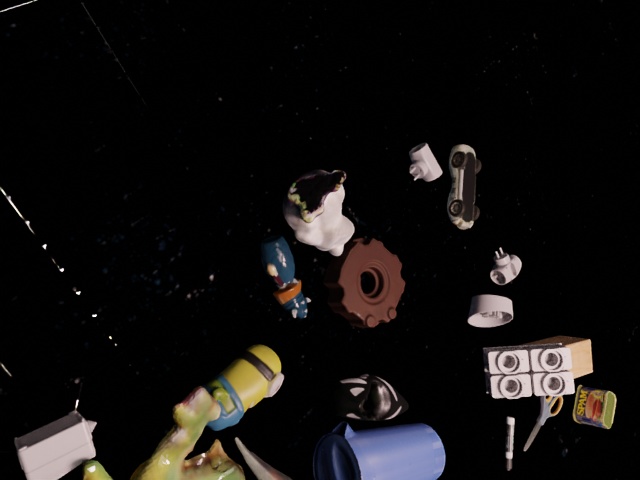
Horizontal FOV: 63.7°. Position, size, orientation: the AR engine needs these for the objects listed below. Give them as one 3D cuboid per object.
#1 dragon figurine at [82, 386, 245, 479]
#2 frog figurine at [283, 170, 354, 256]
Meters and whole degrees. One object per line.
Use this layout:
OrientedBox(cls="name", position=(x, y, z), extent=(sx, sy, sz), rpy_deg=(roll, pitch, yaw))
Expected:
OrientedBox(cls="dragon figurine", position=(-0.199, 0.397, 0.712), extent=(0.244, 0.407, 0.123), rpy_deg=(-5, 13, -40))
OrientedBox(cls="frog figurine", position=(0.003, -0.049, 0.964), extent=(0.123, 0.140, 0.156), rpy_deg=(8, -29, 20))
